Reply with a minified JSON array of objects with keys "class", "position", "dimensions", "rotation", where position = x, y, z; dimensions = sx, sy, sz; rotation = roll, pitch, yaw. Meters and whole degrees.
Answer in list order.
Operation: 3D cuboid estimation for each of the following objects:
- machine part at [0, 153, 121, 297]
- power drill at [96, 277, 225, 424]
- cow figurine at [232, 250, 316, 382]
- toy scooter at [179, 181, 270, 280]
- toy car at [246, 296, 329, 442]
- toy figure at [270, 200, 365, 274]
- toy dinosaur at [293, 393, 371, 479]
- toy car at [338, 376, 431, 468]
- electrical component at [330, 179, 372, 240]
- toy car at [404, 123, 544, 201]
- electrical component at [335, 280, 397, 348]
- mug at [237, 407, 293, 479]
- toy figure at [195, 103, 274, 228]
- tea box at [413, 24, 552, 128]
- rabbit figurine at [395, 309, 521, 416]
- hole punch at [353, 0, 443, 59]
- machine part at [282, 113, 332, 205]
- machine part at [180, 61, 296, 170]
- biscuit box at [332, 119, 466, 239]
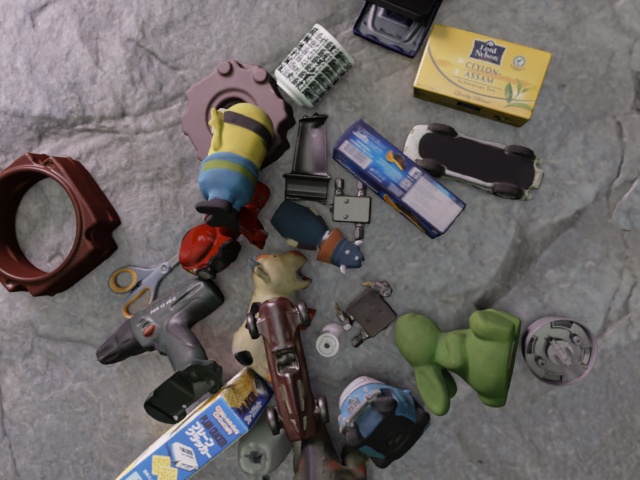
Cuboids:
[{"class":"machine part","position":[-0.450,-0.025,0.875],"dimensions":[0.201,0.087,0.201],"rotation":[-36,87,8]},{"class":"power drill","position":[-0.233,0.170,0.805],"dimensions":[0.232,0.207,0.085],"rotation":[-37,124,0]},{"class":"cow figurine","position":[-0.074,0.105,0.821],"dimensions":[0.127,0.085,0.194],"rotation":[27,96,2]},{"class":"toy scooter","position":[-0.134,-0.004,0.802],"dimensions":[0.184,0.135,0.075],"rotation":[-46,127,4]},{"class":"toy car","position":[-0.044,0.180,0.751],"dimensions":[0.089,0.053,0.202],"rotation":[-11,84,-4]},{"class":"toy figure","position":[-0.001,-0.004,0.818],"dimensions":[0.154,0.058,0.064],"rotation":[34,102,2]},{"class":"toy dinosaur","position":[0.034,0.382,0.751],"dimensions":[0.131,0.192,0.405],"rotation":[-35,87,6]},{"class":"toy car","position":[0.079,0.252,0.781],"dimensions":[0.109,0.161,0.103],"rotation":[-50,40,3]},{"class":"electrical component","position":[0.047,-0.047,0.827],"dimensions":[0.063,0.021,0.094],"rotation":[2,92,9]},{"class":"toy car","position":[0.223,-0.114,0.782],"dimensions":[0.202,0.056,0.073],"rotation":[18,87,7]},{"class":"electrical component","position":[0.072,0.107,0.814],"dimensions":[0.102,0.045,0.078],"rotation":[-35,84,8]},{"class":"mug","position":[-0.089,0.320,0.812],"dimensions":[0.081,0.107,0.109],"rotation":[10,90,10]},{"class":"toy figure","position":[-0.118,-0.107,0.749],"dimensions":[0.089,0.082,0.180],"rotation":[10,63,-6]},{"class":"tea box","position":[0.228,-0.234,0.772],"dimensions":[0.170,0.068,0.098],"rotation":[17,94,9]},{"class":"rabbit figurine","position":[0.191,0.164,0.779],"dimensions":[0.170,0.121,0.159],"rotation":[10,100,27]},{"class":"hole punch","position":[0.117,-0.344,0.789],"dimensions":[0.142,0.092,0.116],"rotation":[25,65,10]},{"class":"machine part","position":[-0.017,-0.127,0.829],"dimensions":[0.084,0.039,0.138],"rotation":[9,94,14]},{"class":"machine part","position":[-0.129,-0.186,0.836],"dimensions":[0.179,0.056,0.179],"rotation":[0,92,10]},{"class":"biscuit box","position":[0.111,-0.087,0.785],"dimensions":[0.203,0.063,0.059],"rotation":[40,85,3]}]
